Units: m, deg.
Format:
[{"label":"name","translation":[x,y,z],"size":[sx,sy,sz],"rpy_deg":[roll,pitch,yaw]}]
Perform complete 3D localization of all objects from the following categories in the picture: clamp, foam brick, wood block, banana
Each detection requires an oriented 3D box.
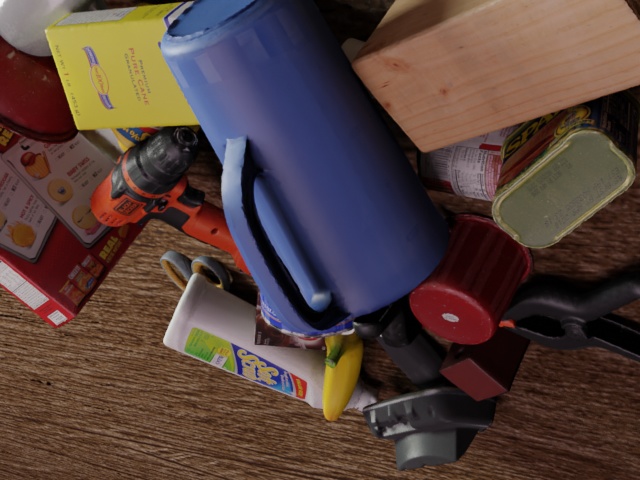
[{"label":"clamp","translation":[0.066,0.048,0.962],"size":[0.036,0.164,0.210],"rpy_deg":[4,149,15]},{"label":"foam brick","translation":[0.158,0.104,1.008],"size":[0.051,0.078,0.053],"rpy_deg":[38,147,-11]},{"label":"wood block","translation":[0.133,-0.138,0.700],"size":[0.207,0.090,0.090],"rpy_deg":[-15,125,48]},{"label":"banana","translation":[0.019,0.131,1.120],"size":[0.037,0.069,0.198],"rpy_deg":[28,158,15]},{"label":"clamp","translation":[0.239,0.076,0.940],"size":[0.172,0.039,0.120],"rpy_deg":[-5,127,49]}]

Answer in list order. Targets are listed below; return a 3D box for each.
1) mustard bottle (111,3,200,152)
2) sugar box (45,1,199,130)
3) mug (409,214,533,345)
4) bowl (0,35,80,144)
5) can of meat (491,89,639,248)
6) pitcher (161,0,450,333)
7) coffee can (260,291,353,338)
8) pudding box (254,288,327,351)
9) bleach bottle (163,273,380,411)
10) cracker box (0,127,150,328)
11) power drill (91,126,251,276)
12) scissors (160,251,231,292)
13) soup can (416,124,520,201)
[{"label":"mustard bottle","translation":[-0.152,-0.129,0.976],"size":[0.096,0.058,0.192],"rpy_deg":[28,148,-7]},{"label":"sugar box","translation":[-0.125,-0.139,0.854],"size":[0.176,0.048,0.093],"rpy_deg":[1,121,26]},{"label":"mug","translation":[0.122,0.030,0.936],"size":[0.117,0.081,0.093],"rpy_deg":[45,145,-18]},{"label":"bowl","translation":[-0.273,-0.165,0.979],"size":[0.162,0.162,0.055],"rpy_deg":[41,113,-13]},{"label":"can of meat","translation":[0.163,-0.052,0.706],"size":[0.057,0.083,0.102],"rpy_deg":[39,126,-10]},{"label":"pitcher","translation":[-0.016,-0.062,0.769],"size":[0.242,0.145,0.149],"rpy_deg":[59,180,-28]},{"label":"coffee can","translation":[-0.006,0.001,0.949],"size":[0.103,0.102,0.140],"rpy_deg":[14,123,26]},{"label":"pudding box","translation":[-0.022,0.074,1.126],"size":[0.090,0.039,0.113],"rpy_deg":[6,147,-2]},{"label":"bleach bottle","translation":[-0.048,0.130,1.215],"size":[0.250,0.068,0.103],"rpy_deg":[25,144,-4]},{"label":"cracker box","translation":[-0.292,-0.040,1.073],"size":[0.213,0.164,0.072],"rpy_deg":[42,145,-14]},{"label":"power drill","translation":[-0.106,-0.036,1.012],"size":[0.187,0.057,0.185],"rpy_deg":[25,151,-24]},{"label":"scissors","translation":[-0.104,0.081,1.252],"size":[0.201,0.016,0.096],"rpy_deg":[45,145,-20]},{"label":"soup can","translation":[0.133,-0.063,0.819],"size":[0.102,0.068,0.068],"rpy_deg":[12,142,29]}]
